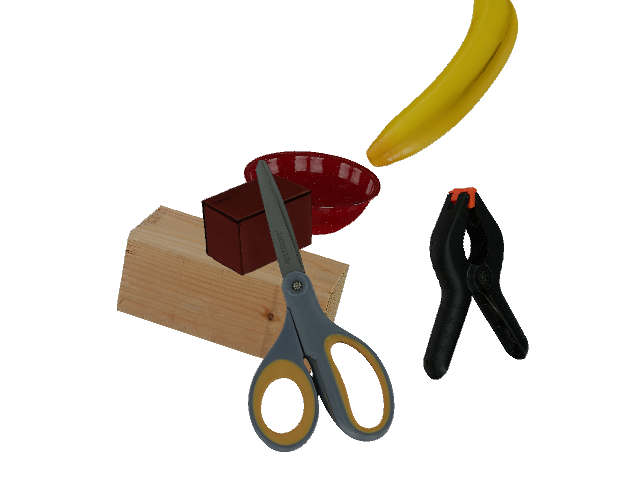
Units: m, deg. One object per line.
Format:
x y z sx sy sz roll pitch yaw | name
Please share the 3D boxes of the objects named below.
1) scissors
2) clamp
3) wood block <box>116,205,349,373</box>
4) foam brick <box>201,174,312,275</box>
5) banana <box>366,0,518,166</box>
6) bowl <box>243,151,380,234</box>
-0.028 0.046 0.669 0.096 0.202 0.016 -29 -23 -10 | scissors
0.128 0.041 0.959 0.120 0.171 0.039 -19 7 -40 | clamp
-0.088 0.048 1.073 0.206 0.091 0.090 18 24 8 | wood block
-0.052 -0.015 0.887 0.078 0.051 0.053 -24 35 -34 | foam brick
0.107 -0.132 0.837 0.070 0.197 0.037 2 -38 49 | banana
-0.012 -0.051 1.259 0.162 0.055 0.162 6 26 -3 | bowl
